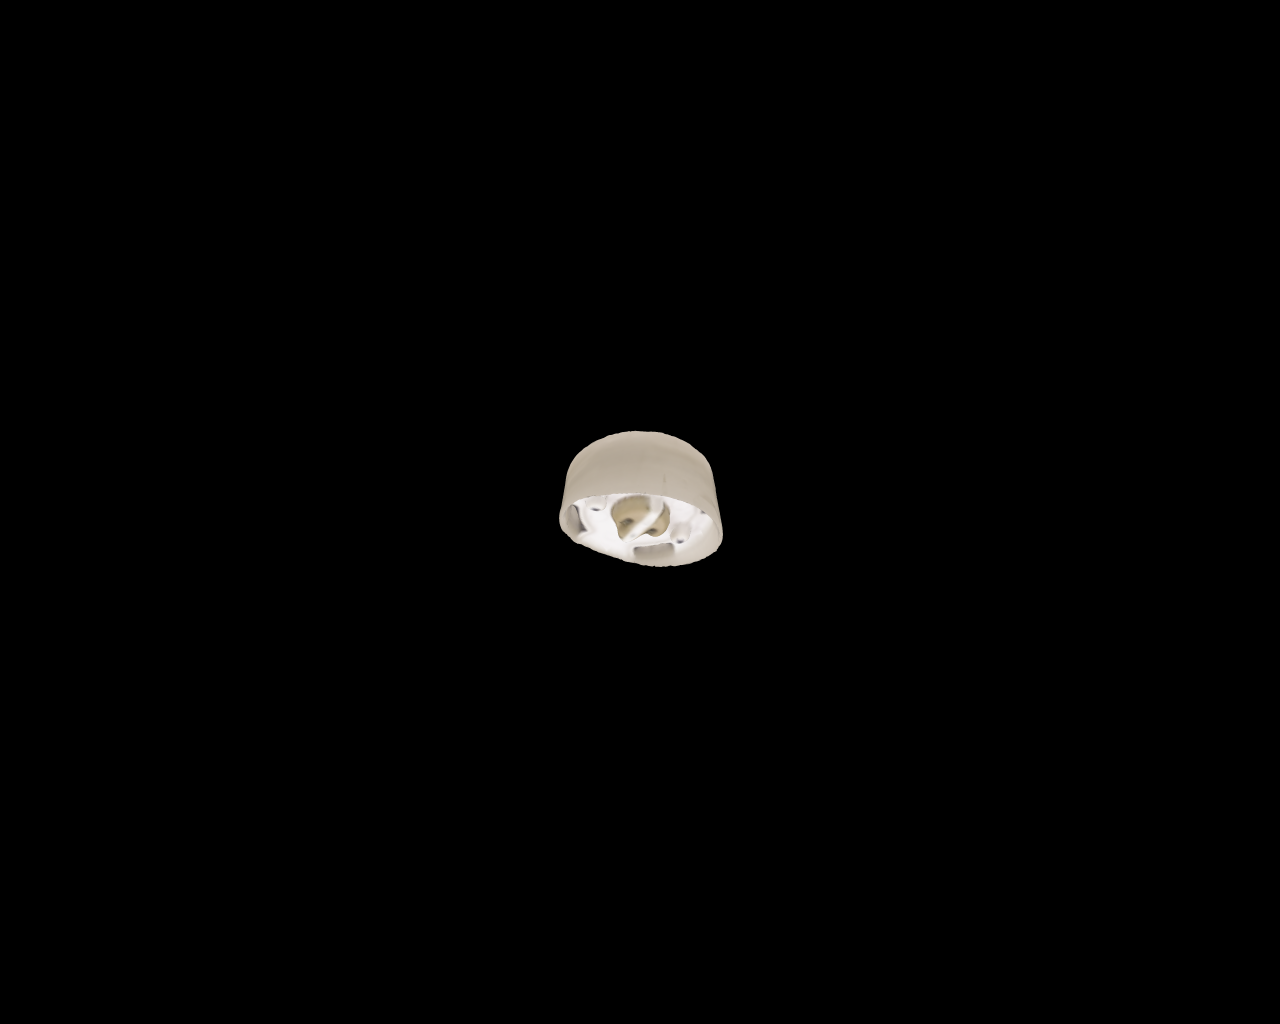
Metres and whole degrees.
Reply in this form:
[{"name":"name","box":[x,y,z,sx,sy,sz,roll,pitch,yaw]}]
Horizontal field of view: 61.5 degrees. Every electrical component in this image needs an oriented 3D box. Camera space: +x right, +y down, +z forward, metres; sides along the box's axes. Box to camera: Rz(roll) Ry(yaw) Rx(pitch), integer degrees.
[{"name":"electrical component","box":[0.001,-0.003,0.650,0.099,0.064,0.099,0,-38,0]}]
